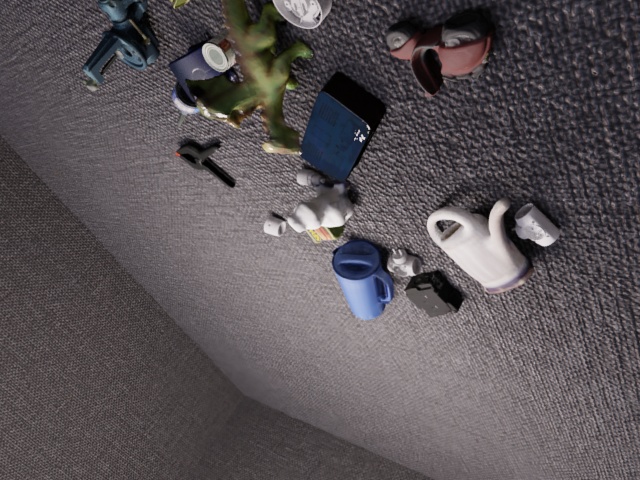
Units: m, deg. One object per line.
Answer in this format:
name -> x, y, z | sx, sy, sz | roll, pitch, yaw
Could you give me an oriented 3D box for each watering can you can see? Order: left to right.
watering can -> 0.338, 0.011, 1.038 | 0.224, 0.105, 0.346 | 42, 169, -5

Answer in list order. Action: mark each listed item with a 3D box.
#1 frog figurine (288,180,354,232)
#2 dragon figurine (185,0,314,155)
frog figurine -> 0.004, -0.064, 1.273 | 0.138, 0.162, 0.120 | 15, 145, 33
dragon figurine -> -0.152, -0.336, 0.992 | 0.405, 0.247, 0.122 | 49, 153, -23
